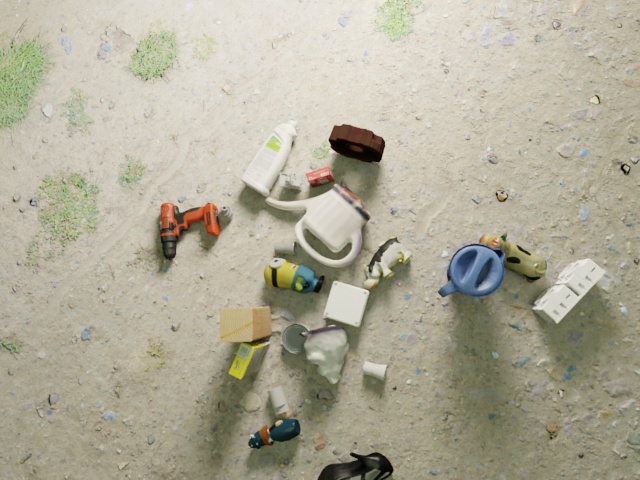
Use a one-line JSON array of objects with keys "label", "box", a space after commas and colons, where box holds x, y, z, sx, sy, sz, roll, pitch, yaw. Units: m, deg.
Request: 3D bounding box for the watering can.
[{"label": "watering can", "box": [0.005, -0.078, 1.542, 0.224, 0.103, 0.352, -45, 68, -1]}]

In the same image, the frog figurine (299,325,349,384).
[{"label": "frog figurine", "box": [0.024, 0.326, 1.455, 0.121, 0.137, 0.161, -27, 72, 41]}]
